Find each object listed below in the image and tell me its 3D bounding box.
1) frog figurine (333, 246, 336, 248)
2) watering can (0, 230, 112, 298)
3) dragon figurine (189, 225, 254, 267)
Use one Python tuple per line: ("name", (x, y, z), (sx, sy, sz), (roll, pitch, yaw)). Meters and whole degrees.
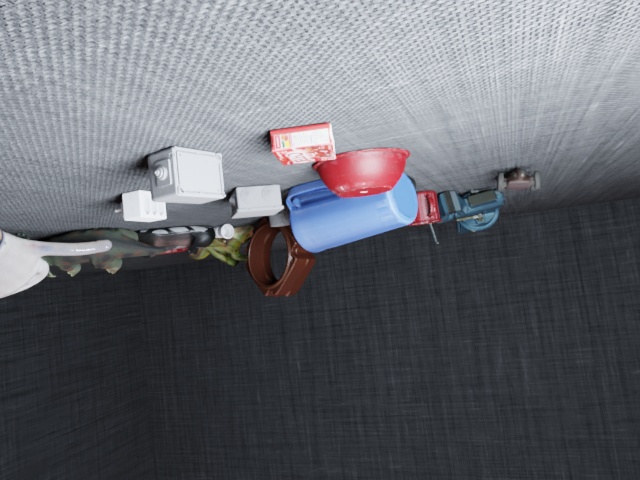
("frog figurine", (0.004, -0.064, 1.262), (0.158, 0.123, 0.137), (31, 174, -13))
("watering can", (-0.636, 0.036, 1.065), (0.349, 0.106, 0.220), (-24, 154, -7))
("dragon figurine", (-0.373, 0.010, 1.752), (0.408, 0.124, 0.240), (-11, 157, 30))
